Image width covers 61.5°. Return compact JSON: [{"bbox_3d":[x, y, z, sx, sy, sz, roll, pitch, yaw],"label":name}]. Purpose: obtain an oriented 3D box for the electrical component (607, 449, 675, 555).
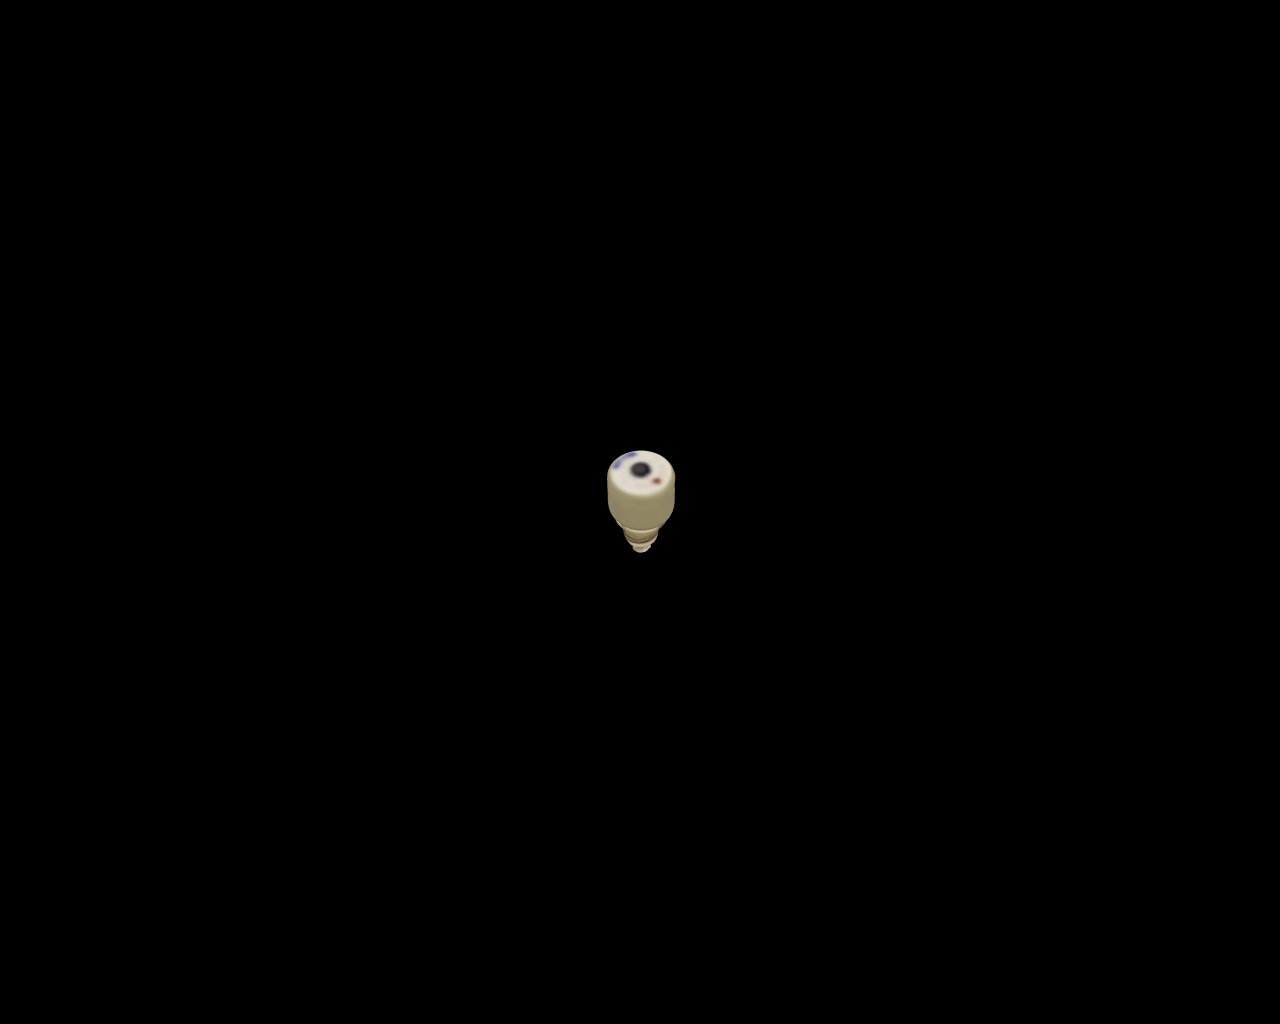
[{"bbox_3d":[0.001,-0.003,0.650,0.040,0.040,0.078,0,-40,0],"label":"electrical component"}]
